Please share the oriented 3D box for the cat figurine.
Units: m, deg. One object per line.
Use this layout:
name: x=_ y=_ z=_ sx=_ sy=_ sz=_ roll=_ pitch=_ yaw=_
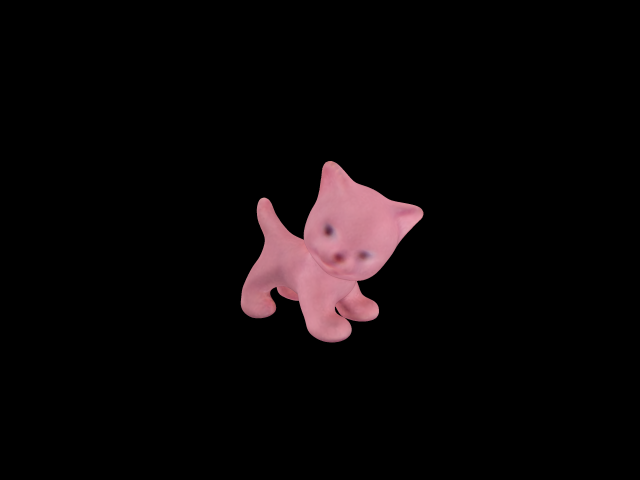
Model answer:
cat figurine: x=0.004 y=0.001 z=0.400 sx=0.127 sy=0.118 sz=0.067 roll=11 pitch=19 yaw=34
